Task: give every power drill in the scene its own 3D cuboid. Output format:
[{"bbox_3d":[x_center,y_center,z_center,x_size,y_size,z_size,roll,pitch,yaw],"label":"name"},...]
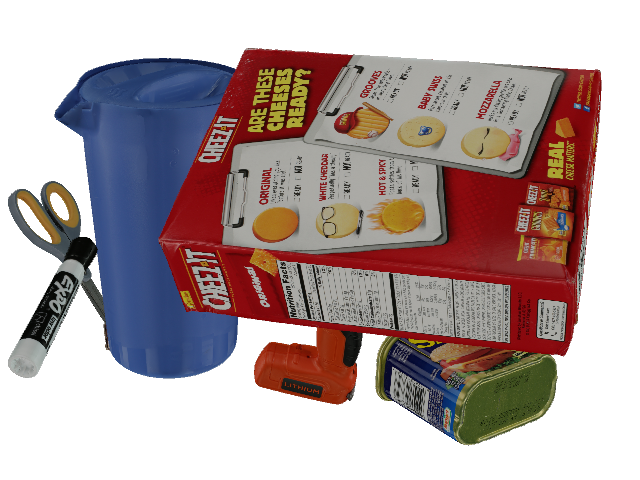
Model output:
[{"bbox_3d":[-0.016,0.074,1.054,0.184,0.188,0.057,14,42,0],"label":"power drill"}]

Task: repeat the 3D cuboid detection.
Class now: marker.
[{"bbox_3d":[-0.167,0.038,0.675,0.020,0.020,0.121,0,38,11],"label":"marker"}]

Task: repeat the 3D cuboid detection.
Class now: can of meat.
[{"bbox_3d":[0.104,0.096,0.755,0.101,0.057,0.084,-13,27,-35],"label":"can of meat"}]

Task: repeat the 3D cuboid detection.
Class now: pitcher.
[{"bbox_3d":[-0.111,-0.018,0.856,0.149,0.243,0.144,11,27,18],"label":"pitcher"}]

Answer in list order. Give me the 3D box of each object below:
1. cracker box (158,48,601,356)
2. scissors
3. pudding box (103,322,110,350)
[{"bbox_3d":[0.041,-0.027,0.595,0.214,0.164,0.072,5,-42,15],"label":"cracker box"},{"bbox_3d":[-0.250,0.018,1.126,0.016,0.201,0.096,-26,24,29],"label":"scissors"},{"bbox_3d":[-0.190,0.107,1.285,0.114,0.039,0.090,2,14,18],"label":"pudding box"}]
